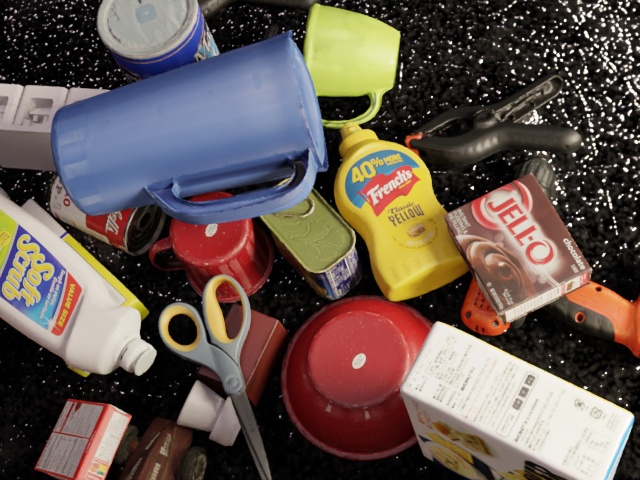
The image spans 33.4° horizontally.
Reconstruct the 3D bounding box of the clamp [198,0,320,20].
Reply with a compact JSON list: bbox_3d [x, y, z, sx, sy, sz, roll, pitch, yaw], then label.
[{"bbox_3d":[-0.114,-0.307,1.209,0.210,0.036,0.164,-14,63,5],"label":"clamp"}]

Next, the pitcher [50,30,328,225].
[{"bbox_3d":[-0.118,-0.092,0.989,0.243,0.149,0.145,-14,104,7],"label":"pitcher"}]

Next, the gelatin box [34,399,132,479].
[{"bbox_3d":[-0.218,0.188,0.984,0.089,0.030,0.073,-5,57,51],"label":"gelatin box"}]

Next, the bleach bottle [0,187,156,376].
[{"bbox_3d":[-0.253,0.044,1.010,0.251,0.068,0.102,30,76,21],"label":"bleach bottle"}]

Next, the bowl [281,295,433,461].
[{"bbox_3d":[0.038,0.117,0.979,0.162,0.055,0.162,-4,66,9],"label":"bowl"}]

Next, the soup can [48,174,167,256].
[{"bbox_3d":[-0.217,-0.034,1.088,0.102,0.068,0.068,24,72,20],"label":"soup can"}]

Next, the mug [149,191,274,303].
[{"bbox_3d":[-0.110,0.006,1.041,0.117,0.081,0.093,-9,65,7],"label":"mug"}]

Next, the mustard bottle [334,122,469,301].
[{"bbox_3d":[0.068,-0.039,1.041,0.096,0.058,0.192,-23,63,-10],"label":"mustard bottle"}]

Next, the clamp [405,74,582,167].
[{"bbox_3d":[0.172,-0.117,1.062,0.172,0.039,0.120,-5,34,17],"label":"clamp"}]

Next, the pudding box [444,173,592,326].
[{"bbox_3d":[0.175,0.008,0.952,0.090,0.039,0.113,-27,65,1],"label":"pudding box"}]

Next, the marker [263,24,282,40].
[{"bbox_3d":[-0.067,-0.182,1.154,0.020,0.020,0.121,13,69,16],"label":"marker"}]

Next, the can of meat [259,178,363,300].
[{"bbox_3d":[-0.007,0.001,1.023,0.057,0.084,0.102,-39,65,-8],"label":"can of meat"}]

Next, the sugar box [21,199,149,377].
[{"bbox_3d":[-0.264,0.046,1.073,0.093,0.048,0.176,-45,63,-10],"label":"sugar box"}]

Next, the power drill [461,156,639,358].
[{"bbox_3d":[0.241,0.022,0.985,0.188,0.057,0.184,17,73,20],"label":"power drill"}]

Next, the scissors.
[{"bbox_3d":[-0.097,0.127,0.961,0.096,0.016,0.202,-10,65,9],"label":"scissors"}]

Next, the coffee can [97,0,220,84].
[{"bbox_3d":[-0.159,-0.195,1.109,0.103,0.140,0.103,-4,65,9],"label":"coffee can"}]

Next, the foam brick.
[{"bbox_3d":[-0.072,0.108,1.004,0.051,0.053,0.078,20,71,19],"label":"foam brick"}]
